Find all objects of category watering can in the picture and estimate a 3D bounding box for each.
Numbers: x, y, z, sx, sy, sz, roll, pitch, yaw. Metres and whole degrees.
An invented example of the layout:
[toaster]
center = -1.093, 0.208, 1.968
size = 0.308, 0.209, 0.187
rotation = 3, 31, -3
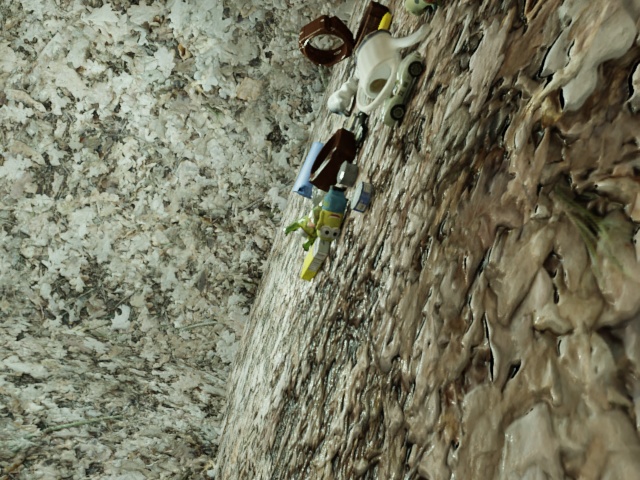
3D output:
[watering can]
center = 0.198, -0.533, 1.503
size = 0.340, 0.104, 0.229
rotation = -50, 39, 44

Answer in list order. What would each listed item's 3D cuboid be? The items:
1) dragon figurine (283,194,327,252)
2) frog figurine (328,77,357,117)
[dragon figurine]
center = 0.006, -0.093, 1.856
size = 0.240, 0.122, 0.415
rotation = -46, 1, 20
[frog figurine]
center = 0.098, -0.618, 2.206
size = 0.139, 0.123, 0.157
rotation = -47, -30, -64
